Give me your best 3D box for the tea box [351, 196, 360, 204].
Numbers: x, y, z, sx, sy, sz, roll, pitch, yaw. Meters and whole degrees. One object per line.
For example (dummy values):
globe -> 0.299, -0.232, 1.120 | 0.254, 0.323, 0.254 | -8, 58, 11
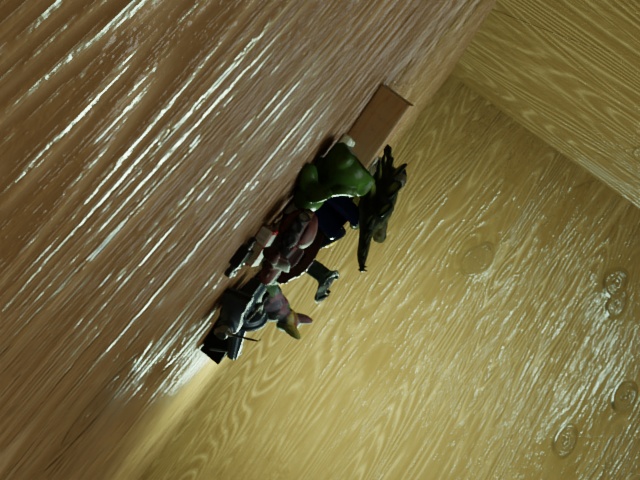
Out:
tea box -> 0.099, -0.124, 1.548 | 0.098, 0.170, 0.068 | -22, 154, -51

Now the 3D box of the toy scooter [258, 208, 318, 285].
toy scooter -> -0.067, 0.009, 1.076 | 0.184, 0.075, 0.135 | -57, 176, -6

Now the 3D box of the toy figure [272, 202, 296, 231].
toy figure -> -0.070, -0.034, 1.204 | 0.154, 0.058, 0.064 | -53, -168, -32

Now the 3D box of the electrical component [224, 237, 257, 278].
electrical component -> -0.153, 0.033, 1.061 | 0.094, 0.021, 0.063 | -54, 177, 3

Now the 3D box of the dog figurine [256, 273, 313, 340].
dog figurine -> -0.121, 0.201, 1.617 | 0.108, 0.219, 0.191 | -55, 179, -36

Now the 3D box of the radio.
radio -> -0.237, 0.227, 1.505 | 0.229, 0.073, 0.131 | -54, 177, 27

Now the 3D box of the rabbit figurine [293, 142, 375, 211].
rabbit figurine -> 0.015, -0.113, 1.135 | 0.170, 0.121, 0.159 | -39, 177, 14

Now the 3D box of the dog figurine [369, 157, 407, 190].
dog figurine -> 0.163, -0.195, 1.661 | 0.172, 0.190, 0.121 | -50, 176, -20

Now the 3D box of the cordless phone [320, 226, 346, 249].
cordless phone -> -0.004, -0.004, 1.505 | 0.147, 0.089, 0.184 | -26, 168, -3

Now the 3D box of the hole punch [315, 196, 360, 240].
hole punch -> 0.039, -0.082, 1.292 | 0.092, 0.142, 0.116 | -32, -154, 46

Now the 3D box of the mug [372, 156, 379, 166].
mug -> 0.099, -0.218, 1.509 | 0.107, 0.081, 0.109 | -37, 158, -41

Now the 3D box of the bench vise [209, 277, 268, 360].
bench vise -> -0.198, 0.210, 1.314 | 0.224, 0.129, 0.240 | -80, -176, -59

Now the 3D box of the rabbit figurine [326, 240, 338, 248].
rabbit figurine -> -0.030, 0.001, 1.715 | 0.173, 0.121, 0.162 | -32, -171, 4

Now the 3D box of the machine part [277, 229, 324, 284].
machine part -> -0.066, 0.023, 1.327 | 0.179, 0.056, 0.179 | -41, -154, 25

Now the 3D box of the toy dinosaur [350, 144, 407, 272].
toy dinosaur -> 0.142, -0.087, 1.362 | 0.198, 0.105, 0.471 | 103, 0, -57

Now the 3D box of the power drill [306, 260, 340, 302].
power drill -> -0.051, 0.093, 1.616 | 0.086, 0.207, 0.232 | -6, 132, -50
